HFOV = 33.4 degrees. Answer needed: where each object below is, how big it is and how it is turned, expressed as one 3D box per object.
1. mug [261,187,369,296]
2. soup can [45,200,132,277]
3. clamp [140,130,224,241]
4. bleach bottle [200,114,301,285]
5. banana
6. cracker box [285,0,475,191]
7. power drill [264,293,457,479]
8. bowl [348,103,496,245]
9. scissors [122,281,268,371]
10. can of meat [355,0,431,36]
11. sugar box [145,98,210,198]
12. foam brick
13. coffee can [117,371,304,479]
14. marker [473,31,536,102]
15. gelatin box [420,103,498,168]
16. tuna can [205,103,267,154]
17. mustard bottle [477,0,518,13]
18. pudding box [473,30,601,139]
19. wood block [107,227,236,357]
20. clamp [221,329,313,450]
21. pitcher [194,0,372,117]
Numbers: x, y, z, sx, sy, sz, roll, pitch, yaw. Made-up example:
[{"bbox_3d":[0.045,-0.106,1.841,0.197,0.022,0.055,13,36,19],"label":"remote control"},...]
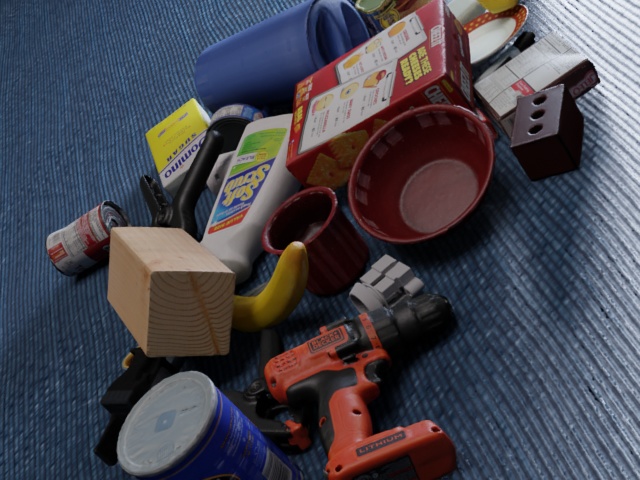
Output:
[{"bbox_3d":[-0.007,0.001,1.132,0.093,0.081,0.117,-47,34,-11],"label":"mug"},{"bbox_3d":[-0.315,-0.001,1.456,0.102,0.068,0.068,-28,34,18],"label":"soup can"},{"bbox_3d":[-0.178,-0.031,1.333,0.165,0.036,0.210,-33,45,37],"label":"clamp"},{"bbox_3d":[-0.079,-0.036,1.270,0.103,0.068,0.250,-6,49,32],"label":"bleach bottle"},{"bbox_3d":[-0.059,0.058,1.108,0.037,0.069,0.198,-43,10,-36],"label":"banana"},{"bbox_3d":[0.068,-0.159,1.211,0.214,0.072,0.164,-27,35,26],"label":"cracker box"},{"bbox_3d":[0.053,0.134,0.927,0.184,0.057,0.188,-25,34,1],"label":"power drill"},{"bbox_3d":[0.111,-0.057,1.086,0.162,0.055,0.162,-15,57,24],"label":"bowl"},{"bbox_3d":[-0.141,0.117,1.189,0.202,0.016,0.096,-25,37,22],"label":"scissors"},{"bbox_3d":[0.105,-0.294,1.368,0.102,0.084,0.058,-43,35,-9],"label":"can of meat"},{"bbox_3d":[-0.187,-0.127,1.499,0.093,0.048,0.176,-37,32,4],"label":"sugar box"},{"bbox_3d":[0.226,-0.107,1.056,0.053,0.051,0.078,-16,40,32],"label":"foam brick"},{"bbox_3d":[-0.093,0.196,0.931,0.103,0.140,0.103,-26,35,20],"label":"coffee can"},{"bbox_3d":[0.202,-0.194,1.215,0.121,0.020,0.020,-45,33,-7],"label":"marker"},{"bbox_3d":[0.142,-0.112,1.167,0.089,0.030,0.073,-35,32,8],"label":"gelatin box"},{"bbox_3d":[-0.105,-0.135,1.390,0.086,0.086,0.033,-20,36,27],"label":"tuna can"},{"bbox_3d":[0.222,-0.355,1.308,0.058,0.096,0.191,-18,24,29],"label":"mustard bottle"},{"bbox_3d":[0.228,-0.165,1.137,0.113,0.039,0.090,-33,32,7],"label":"pudding box"},{"bbox_3d":[-0.167,0.051,1.162,0.206,0.090,0.091,-150,63,-64],"label":"wood block"},{"bbox_3d":[-0.067,0.159,1.040,0.120,0.039,0.172,-37,30,-3],"label":"clamp"},{"bbox_3d":[-0.055,-0.226,1.425,0.243,0.145,0.149,-10,31,43],"label":"pitcher"}]
